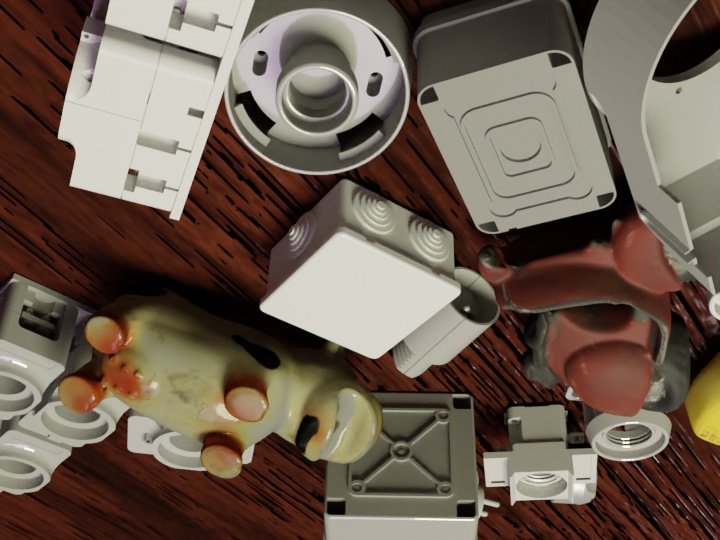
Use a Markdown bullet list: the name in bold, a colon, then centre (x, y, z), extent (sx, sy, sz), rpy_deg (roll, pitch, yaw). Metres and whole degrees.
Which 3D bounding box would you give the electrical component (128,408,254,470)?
- **electrical component**: centre (-0.120, 0.107, 0.778), extent (0.089, 0.055, 0.050), rpy_deg (7, 139, -7)

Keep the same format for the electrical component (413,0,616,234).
- **electrical component**: centre (0.079, -0.080, 0.543), extent (0.078, 0.057, 0.113), rpy_deg (-13, 138, 18)

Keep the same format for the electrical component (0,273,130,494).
- **electrical component**: centre (-0.243, 0.092, 0.761), extent (0.105, 0.060, 0.186), rpy_deg (28, 134, -28)

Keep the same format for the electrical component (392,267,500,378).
- **electrical component**: centre (0.049, 0.038, 0.696), extent (0.043, 0.043, 0.081), rpy_deg (21, 137, -22)

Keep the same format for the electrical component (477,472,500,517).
- **electrical component**: centre (0.074, 0.185, 0.871), extent (0.079, 0.044, 0.077), rpy_deg (18, 138, -18)

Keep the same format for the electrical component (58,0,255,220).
- **electrical component**: centre (-0.079, -0.126, 0.457), extent (0.060, 0.105, 0.186), rpy_deg (14, 139, -14)

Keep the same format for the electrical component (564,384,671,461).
- **electrical component**: centre (0.185, 0.096, 0.749), extent (0.078, 0.057, 0.058), rpy_deg (5, 140, -3)

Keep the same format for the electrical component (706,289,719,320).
- **electrical component**: centre (0.226, 0.002, 0.643), extent (0.040, 0.046, 0.040), rpy_deg (1, 140, 1)

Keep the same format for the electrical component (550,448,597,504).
- **electrical component**: centre (0.151, 0.160, 0.839), extent (0.062, 0.043, 0.043), rpy_deg (3, 140, 1)

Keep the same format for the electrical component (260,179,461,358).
- **electrical component**: centre (0.000, 0.000, 0.649), extent (0.100, 0.048, 0.100), rpy_deg (25, 135, -25)

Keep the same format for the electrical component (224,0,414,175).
- **electrical component**: centre (-0.021, -0.098, 0.539), extent (0.099, 0.064, 0.099), rpy_deg (-1, 127, -1)

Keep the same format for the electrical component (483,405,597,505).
- **electrical component**: centre (0.132, 0.135, 0.793), extent (0.081, 0.063, 0.042), rpy_deg (-3, 138, 6)

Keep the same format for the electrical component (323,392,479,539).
- **electrical component**: centre (0.030, 0.146, 0.777), extent (0.109, 0.108, 0.056), rpy_deg (1, 138, 2)
